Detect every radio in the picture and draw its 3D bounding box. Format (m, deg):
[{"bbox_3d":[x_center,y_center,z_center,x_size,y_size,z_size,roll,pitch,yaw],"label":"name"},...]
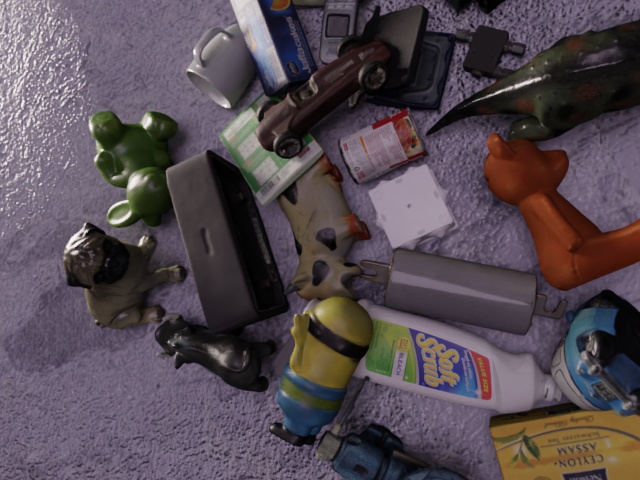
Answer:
[{"bbox_3d":[-0.122,0.006,0.728,0.073,0.131,0.229,-20,78,14],"label":"radio"}]

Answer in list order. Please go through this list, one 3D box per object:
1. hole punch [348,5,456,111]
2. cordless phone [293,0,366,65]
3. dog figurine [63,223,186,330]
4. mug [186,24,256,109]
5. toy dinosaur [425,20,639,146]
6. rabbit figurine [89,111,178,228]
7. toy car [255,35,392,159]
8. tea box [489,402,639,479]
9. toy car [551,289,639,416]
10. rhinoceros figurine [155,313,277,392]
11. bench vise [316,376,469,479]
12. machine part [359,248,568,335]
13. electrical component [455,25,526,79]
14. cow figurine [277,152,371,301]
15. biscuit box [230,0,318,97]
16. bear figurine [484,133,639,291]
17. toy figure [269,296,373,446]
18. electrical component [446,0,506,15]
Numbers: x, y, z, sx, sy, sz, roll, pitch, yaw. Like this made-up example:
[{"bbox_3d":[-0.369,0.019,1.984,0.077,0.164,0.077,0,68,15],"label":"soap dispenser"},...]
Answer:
[{"bbox_3d":[0.110,-0.234,0.714,0.116,0.092,0.142,13,91,48],"label":"hole punch"},{"bbox_3d":[-0.002,-0.335,0.755,0.147,0.088,0.184,8,91,18],"label":"cordless phone"},{"bbox_3d":[-0.306,0.063,0.750,0.121,0.190,0.172,30,95,18],"label":"dog figurine"},{"bbox_3d":[-0.138,-0.265,0.780,0.081,0.109,0.107,29,79,29],"label":"mug"},{"bbox_3d":[0.310,-0.185,0.579,0.405,0.192,0.131,-19,77,14],"label":"toy dinosaur"},{"bbox_3d":[-0.263,-0.087,0.771,0.170,0.121,0.159,52,131,40],"label":"rabbit figurine"},{"bbox_3d":[-0.002,-0.188,0.689,0.202,0.053,0.089,-36,47,13],"label":"toy car"},{"bbox_3d":[0.287,0.237,0.605,0.170,0.068,0.098,-17,78,14],"label":"tea box"},{"bbox_3d":[0.306,0.133,0.581,0.109,0.161,0.103,46,129,9],"label":"toy car"},{"bbox_3d":[-0.148,0.152,0.729,0.191,0.112,0.073,13,93,39],"label":"rhinoceros figurine"},{"bbox_3d":[0.095,0.287,0.582,0.223,0.240,0.129,40,94,1],"label":"bench vise"},{"bbox_3d":[0.167,0.061,0.649,0.243,0.079,0.079,11,88,11],"label":"machine part"},{"bbox_3d":[0.216,-0.244,0.703,0.094,0.021,0.063,24,92,19],"label":"electrical component"},{"bbox_3d":[-0.001,-0.002,0.715,0.127,0.085,0.195,-27,74,15],"label":"cow figurine"},{"bbox_3d":[-0.071,-0.305,0.749,0.059,0.063,0.202,-15,97,53],"label":"biscuit box"},{"bbox_3d":[0.276,-0.046,0.617,0.132,0.120,0.196,-23,72,11],"label":"bear figurine"},{"bbox_3d":[0.003,0.153,0.634,0.089,0.082,0.180,17,89,12],"label":"toy figure"},{"bbox_3d":[0.214,-0.369,0.700,0.134,0.058,0.115,-37,72,11],"label":"electrical component"}]
